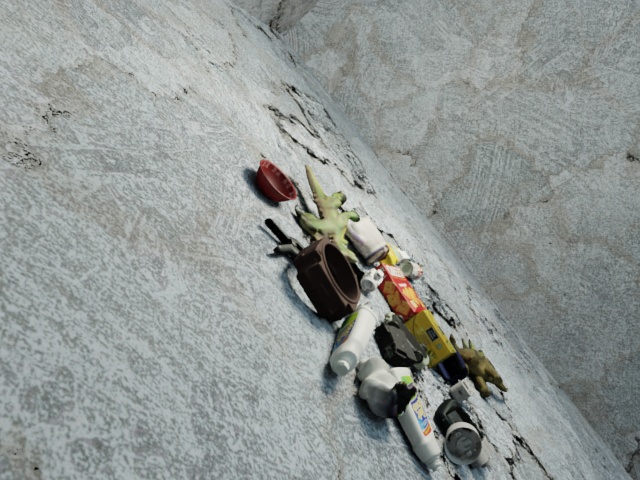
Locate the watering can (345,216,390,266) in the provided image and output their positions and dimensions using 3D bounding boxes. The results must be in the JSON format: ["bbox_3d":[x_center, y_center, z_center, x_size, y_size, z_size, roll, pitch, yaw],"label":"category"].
[{"bbox_3d":[0.183,-0.017,1.962,0.103,0.226,0.349,-39,-12,20],"label":"watering can"}]

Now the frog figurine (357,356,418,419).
[{"bbox_3d":[0.141,0.353,1.246,0.160,0.122,0.137,17,11,42],"label":"frog figurine"}]

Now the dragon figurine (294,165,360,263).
[{"bbox_3d":[0.005,-0.087,1.724,0.120,0.414,0.244,-43,-16,26],"label":"dragon figurine"}]
